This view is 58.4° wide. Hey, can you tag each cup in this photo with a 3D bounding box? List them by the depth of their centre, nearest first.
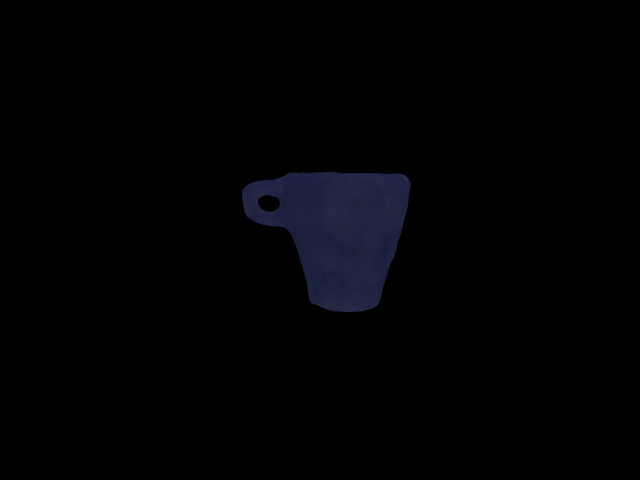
[{"bbox_3d":[0.004,0.001,0.400,0.117,0.095,0.092,0,4,2],"label":"cup"}]
